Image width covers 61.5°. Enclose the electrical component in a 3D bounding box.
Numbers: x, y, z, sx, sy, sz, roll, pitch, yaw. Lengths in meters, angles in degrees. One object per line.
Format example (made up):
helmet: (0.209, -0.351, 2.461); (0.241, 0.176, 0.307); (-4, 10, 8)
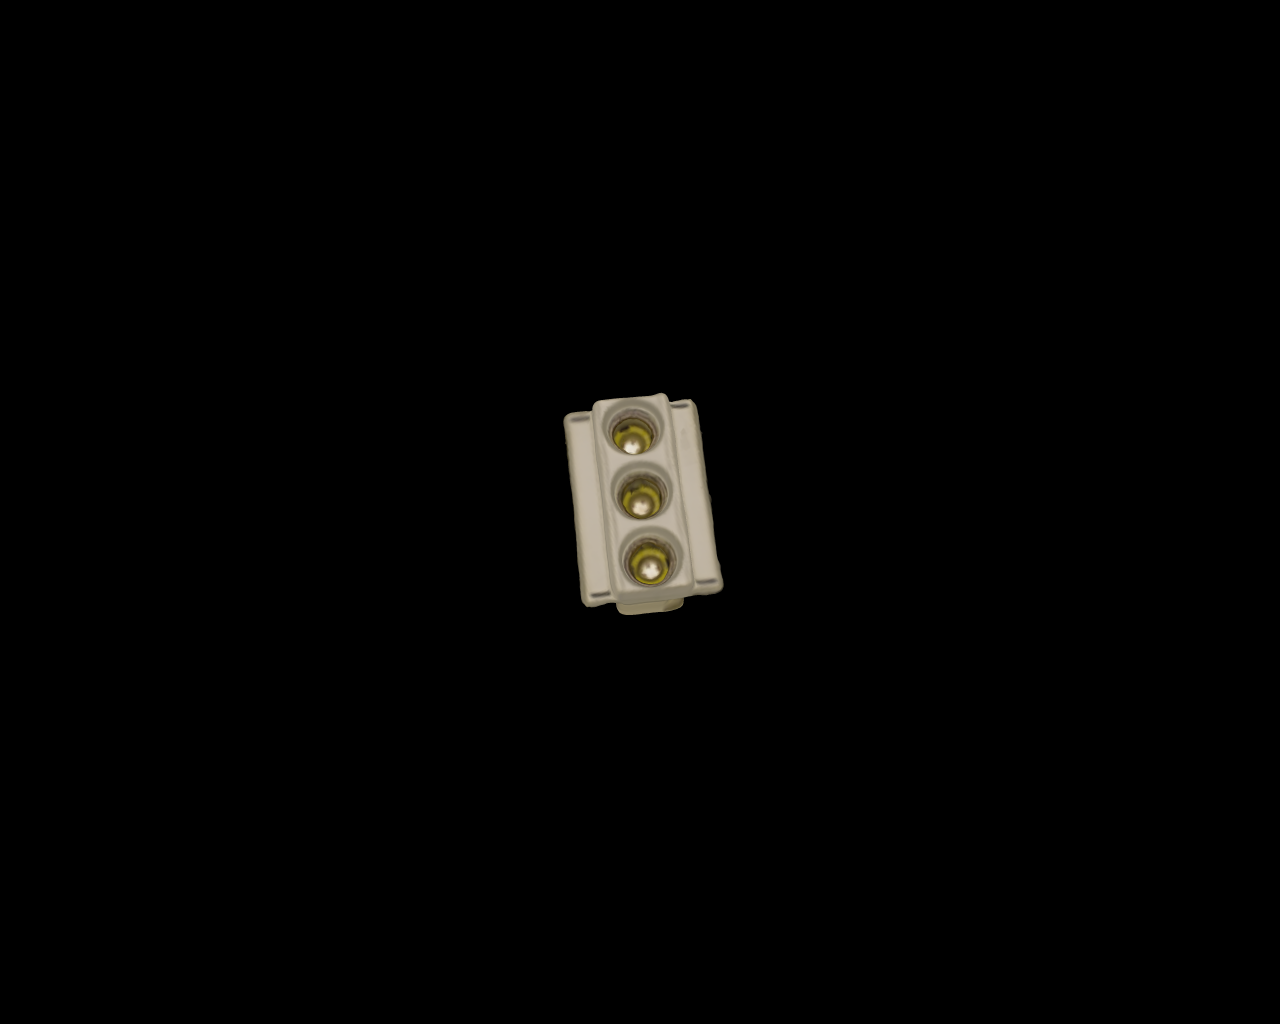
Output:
electrical component: (0.001, -0.003, 0.650); (0.079, 0.121, 0.063); (-7, -19, -2)
